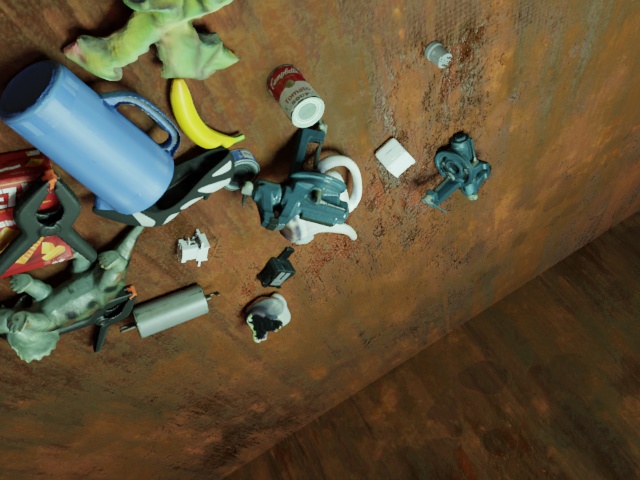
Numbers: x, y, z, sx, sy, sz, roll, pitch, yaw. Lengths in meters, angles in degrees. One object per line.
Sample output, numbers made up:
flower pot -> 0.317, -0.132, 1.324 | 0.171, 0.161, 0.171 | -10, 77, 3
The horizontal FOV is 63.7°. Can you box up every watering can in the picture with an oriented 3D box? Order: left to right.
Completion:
watering can -> 0.004, -0.062, 1.235 | 0.225, 0.106, 0.339 | -26, 146, -12

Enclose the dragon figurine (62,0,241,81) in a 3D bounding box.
dragon figurine -> -0.165, -0.332, 0.748 | 0.413, 0.123, 0.238 | -22, 164, -16

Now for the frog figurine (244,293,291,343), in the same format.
frog figurine -> -0.145, 0.211, 1.509 | 0.135, 0.123, 0.162 | -59, 177, 23
